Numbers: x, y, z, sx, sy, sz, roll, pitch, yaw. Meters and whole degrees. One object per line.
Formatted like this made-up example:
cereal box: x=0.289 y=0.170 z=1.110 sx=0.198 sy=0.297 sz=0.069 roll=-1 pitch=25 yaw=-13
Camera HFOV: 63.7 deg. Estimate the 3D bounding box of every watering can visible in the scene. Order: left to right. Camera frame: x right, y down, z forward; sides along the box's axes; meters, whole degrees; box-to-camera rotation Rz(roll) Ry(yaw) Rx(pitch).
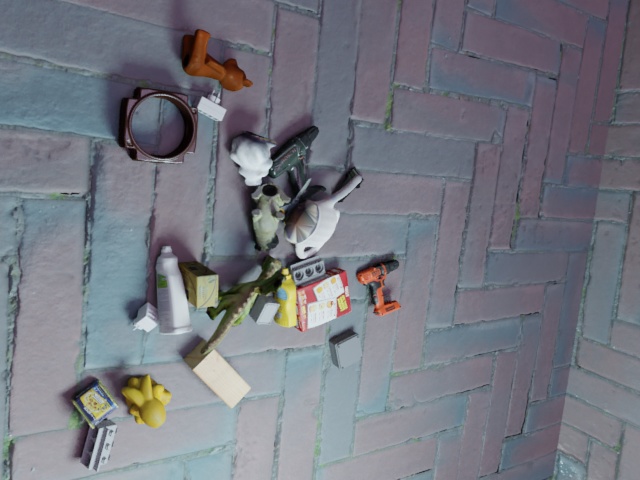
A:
watering can: x=0.005 y=-0.087 z=1.722 sx=0.345 sy=0.105 sz=0.223 roll=-60 pitch=152 yaw=9

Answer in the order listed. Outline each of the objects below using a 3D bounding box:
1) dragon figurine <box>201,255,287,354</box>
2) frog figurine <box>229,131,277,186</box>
dragon figurine: x=-0.207 y=0.170 z=1.552 sx=0.240 sy=0.418 sz=0.121 roll=-35 pitch=108 yaw=21
frog figurine: x=-0.214 y=-0.246 z=1.582 sx=0.137 sy=0.124 sz=0.158 roll=18 pitch=100 yaw=-2
